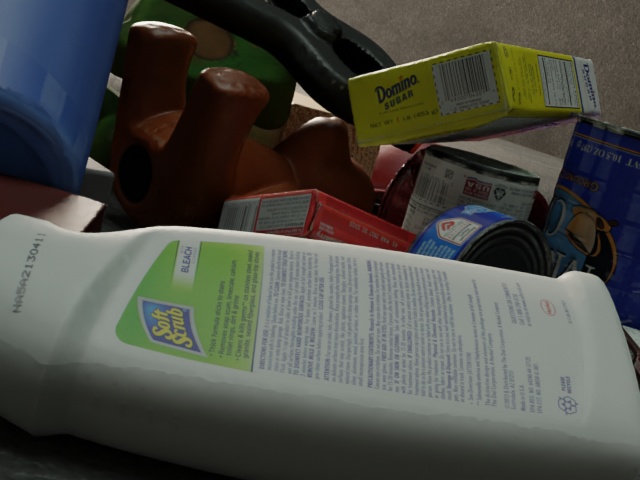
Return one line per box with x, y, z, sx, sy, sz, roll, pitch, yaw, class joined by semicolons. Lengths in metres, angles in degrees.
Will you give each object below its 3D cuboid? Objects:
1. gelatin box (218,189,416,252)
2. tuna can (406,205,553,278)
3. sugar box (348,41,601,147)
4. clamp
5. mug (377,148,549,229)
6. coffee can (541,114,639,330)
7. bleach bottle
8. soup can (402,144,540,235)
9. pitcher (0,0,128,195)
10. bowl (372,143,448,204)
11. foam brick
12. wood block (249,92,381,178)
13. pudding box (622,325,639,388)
-0.004;0.001;0.586;0.073;0.030;0.089;24;-16;-35;gelatin box
0.076;0.026;0.533;0.085;0.086;0.034;6;13;-44;tuna can
0.100;-0.086;0.647;0.093;0.048;0.175;-9;3;30;sugar box
-0.014;-0.132;0.700;0.210;0.036;0.164;44;32;5;clamp
0.092;-0.013;0.683;0.082;0.093;0.117;23;-31;37;mug
0.183;0.006;0.644;0.103;0.140;0.103;16;11;-3;coffee can
-0.021;0.035;0.368;0.250;0.068;0.102;13;37;-9;bleach bottle
0.078;0.003;0.605;0.068;0.102;0.068;15;11;-3;soup can
-0.173;-0.112;0.543;0.144;0.149;0.243;32;37;-31;pitcher
0.081;-0.058;0.957;0.162;0.055;0.162;11;0;0;bowl
-0.121;0.009;0.423;0.053;0.051;0.078;16;11;-4;foam brick
-0.049;-0.083;0.886;0.090;0.090;0.206;9;13;-34;wood block
0.209;0.086;0.556;0.113;0.039;0.090;18;10;2;pudding box
